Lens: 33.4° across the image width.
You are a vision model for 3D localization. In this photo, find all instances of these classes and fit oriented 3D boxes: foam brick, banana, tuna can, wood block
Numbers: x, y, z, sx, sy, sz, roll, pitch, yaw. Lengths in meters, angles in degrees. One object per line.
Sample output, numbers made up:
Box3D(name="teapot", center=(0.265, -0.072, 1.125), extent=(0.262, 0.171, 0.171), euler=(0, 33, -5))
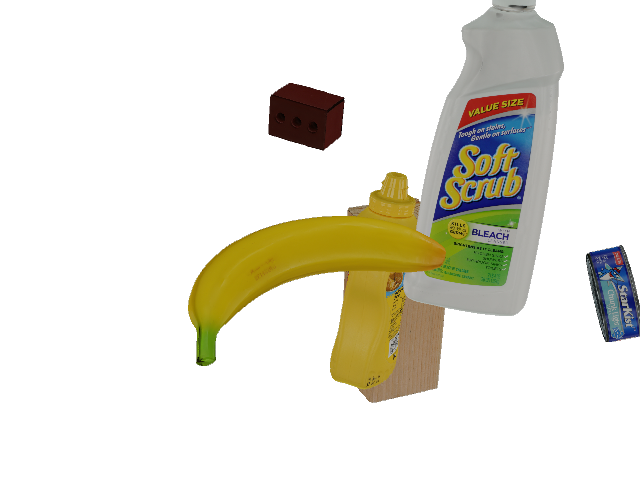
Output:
Box3D(name="foam brick", center=(-0.017, -0.149, 1.274), extent=(0.078, 0.053, 0.051), euler=(18, 33, 21))
Box3D(name="banana", center=(-0.010, 0.018, 0.683), extent=(0.197, 0.069, 0.037), euler=(-22, -13, -30))
Box3D(name="tuna can", center=(0.268, 0.049, 0.976), extent=(0.034, 0.086, 0.086), euler=(-12, -2, 10))
Box3D(name="wood block", center=(0.082, 0.068, 1.210), extent=(0.090, 0.206, 0.090), euler=(-9, 28, -21))

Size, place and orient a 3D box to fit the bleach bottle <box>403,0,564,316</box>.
Box3D(name="bleach bottle", center=(0.124, -0.071, 0.809), extent=(0.103, 0.251, 0.068), euler=(10, 23, 15))

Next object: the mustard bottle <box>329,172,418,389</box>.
Box3D(name="mustard bottle", center=(0.053, 0.031, 0.965), extent=(0.058, 0.192, 0.096), euler=(16, 21, 17))
